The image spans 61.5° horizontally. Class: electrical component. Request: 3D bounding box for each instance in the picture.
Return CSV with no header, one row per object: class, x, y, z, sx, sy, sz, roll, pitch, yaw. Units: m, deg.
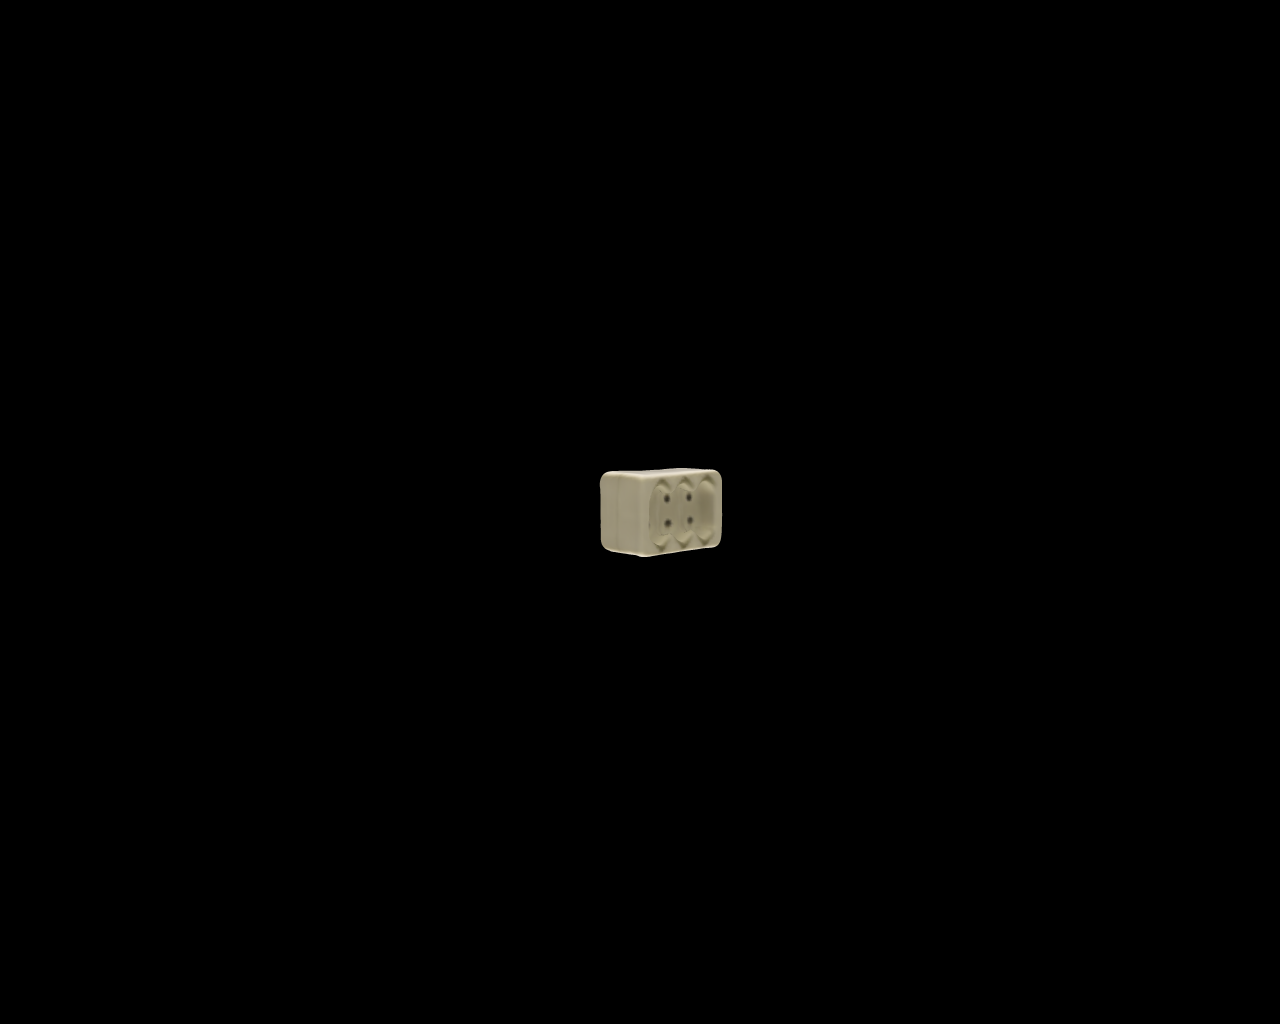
electrical component,0.001,-0.003,0.650,0.066,0.047,0.077,-5,8,-40
